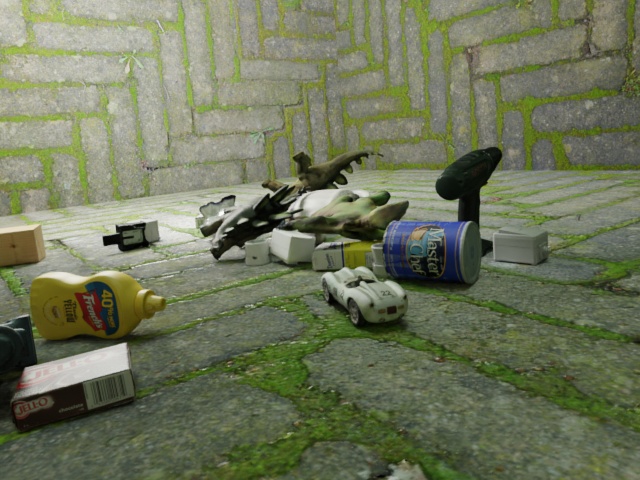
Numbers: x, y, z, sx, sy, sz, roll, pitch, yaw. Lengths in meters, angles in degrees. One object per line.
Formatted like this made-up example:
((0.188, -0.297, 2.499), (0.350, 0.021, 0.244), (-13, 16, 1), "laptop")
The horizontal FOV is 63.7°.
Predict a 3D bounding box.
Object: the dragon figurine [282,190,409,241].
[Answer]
((0.023, -0.045, 1.094), (0.409, 0.122, 0.243), (-4, -1, 40), "dragon figurine")

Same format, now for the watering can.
((0.004, -0.071, 1.417), (0.224, 0.102, 0.353), (-1, 22, 33), "watering can")

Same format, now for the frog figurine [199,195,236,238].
((-0.250, -0.035, 1.416), (0.138, 0.120, 0.162), (-3, 42, -43), "frog figurine")
